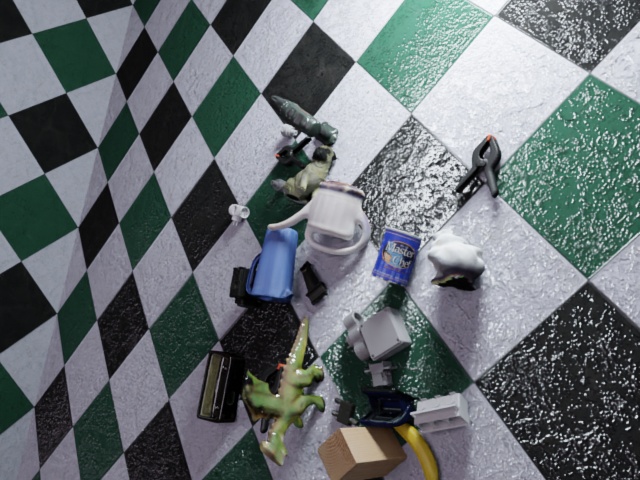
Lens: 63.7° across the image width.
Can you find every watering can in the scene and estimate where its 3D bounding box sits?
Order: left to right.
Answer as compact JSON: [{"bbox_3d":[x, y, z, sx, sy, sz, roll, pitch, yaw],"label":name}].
[{"bbox_3d":[0.005,-0.081,1.612,0.349,0.103,0.225,16,85,24],"label":"watering can"}]

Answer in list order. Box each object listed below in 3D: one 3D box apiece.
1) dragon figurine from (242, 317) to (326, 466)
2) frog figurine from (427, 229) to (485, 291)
[{"bbox_3d":[-0.113,0.421,1.480,0.121,0.241,0.417,-25,61,40],"label":"dragon figurine"},{"bbox_3d":[0.338,0.035,1.289,0.137,0.120,0.163,-1,62,9],"label":"frog figurine"}]
